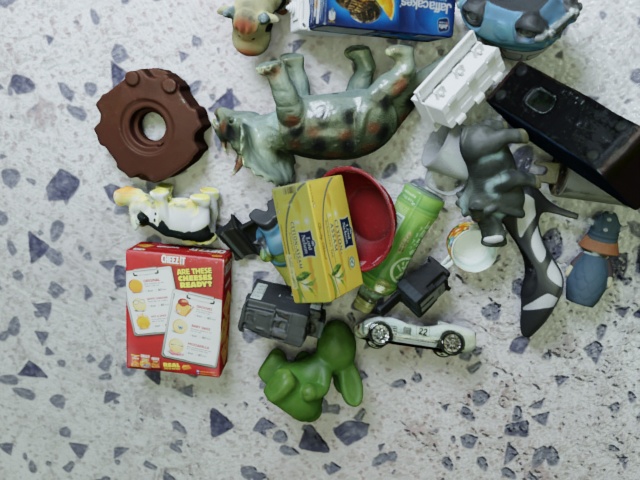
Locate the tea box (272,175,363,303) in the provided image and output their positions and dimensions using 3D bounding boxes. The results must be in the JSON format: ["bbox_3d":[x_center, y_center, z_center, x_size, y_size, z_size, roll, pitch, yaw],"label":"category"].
[{"bbox_3d":[-0.002,-0.002,0.775,0.068,0.098,0.169,-8,98,36],"label":"tea box"}]

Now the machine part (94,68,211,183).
[{"bbox_3d":[-0.264,-0.178,0.848,0.179,0.056,0.179,1,106,4],"label":"machine part"}]

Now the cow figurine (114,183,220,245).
[{"bbox_3d":[-0.251,-0.042,0.880,0.167,0.068,0.098,5,111,4],"label":"cow figurine"}]

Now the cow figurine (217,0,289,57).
[{"bbox_3d":[-0.081,-0.355,0.750,0.086,0.127,0.194,14,103,4],"label":"cow figurine"}]

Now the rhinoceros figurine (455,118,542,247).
[{"bbox_3d":[0.246,-0.077,0.762,0.112,0.073,0.190,-21,118,-4],"label":"rhinoceros figurine"}]

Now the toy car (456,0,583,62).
[{"bbox_3d":[0.276,-0.303,0.745,0.109,0.102,0.162,-42,54,-6],"label":"toy car"}]

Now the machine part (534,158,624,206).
[{"bbox_3d":[0.442,-0.092,0.806,0.243,0.079,0.079,8,105,3],"label":"machine part"}]

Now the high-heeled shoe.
[{"bbox_3d":[0.310,0.031,0.853,0.145,0.086,0.248,14,105,9],"label":"high-heeled shoe"}]

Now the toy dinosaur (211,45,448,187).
[{"bbox_3d":[0.029,-0.183,0.799,0.405,0.131,0.191,-5,117,1],"label":"toy dinosaur"}]

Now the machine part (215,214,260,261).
[{"bbox_3d":[-0.096,-0.021,0.878,0.139,0.039,0.084,-26,121,7],"label":"machine part"}]

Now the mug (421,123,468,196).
[{"bbox_3d":[0.215,-0.116,0.816,0.107,0.081,0.109,22,98,-10],"label":"mug"}]

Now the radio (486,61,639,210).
[{"bbox_3d":[0.335,-0.144,0.711,0.131,0.230,0.073,24,110,-42],"label":"radio"}]

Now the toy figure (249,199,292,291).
[{"bbox_3d":[-0.046,0.022,0.842,0.082,0.089,0.179,-19,133,9],"label":"toy figure"}]

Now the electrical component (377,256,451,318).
[{"bbox_3d":[0.151,0.087,0.856,0.119,0.074,0.048,-39,59,-12],"label":"electrical component"}]

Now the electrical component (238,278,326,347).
[{"bbox_3d":[-0.057,0.119,0.881,0.134,0.115,0.058,15,108,2],"label":"electrical component"}]

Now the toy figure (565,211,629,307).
[{"bbox_3d":[0.434,0.028,0.850,0.064,0.058,0.154,13,101,-5],"label":"toy figure"}]

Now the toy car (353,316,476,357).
[{"bbox_3d":[0.155,0.158,0.893,0.202,0.073,0.056,7,75,3],"label":"toy car"}]

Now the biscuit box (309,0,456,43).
[{"bbox_3d":[0.088,-0.315,0.742,0.203,0.059,0.062,-4,105,-22],"label":"biscuit box"}]

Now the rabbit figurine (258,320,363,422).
[{"bbox_3d":[0.004,0.221,0.907,0.159,0.121,0.170,43,89,-11],"label":"rabbit figurine"}]
